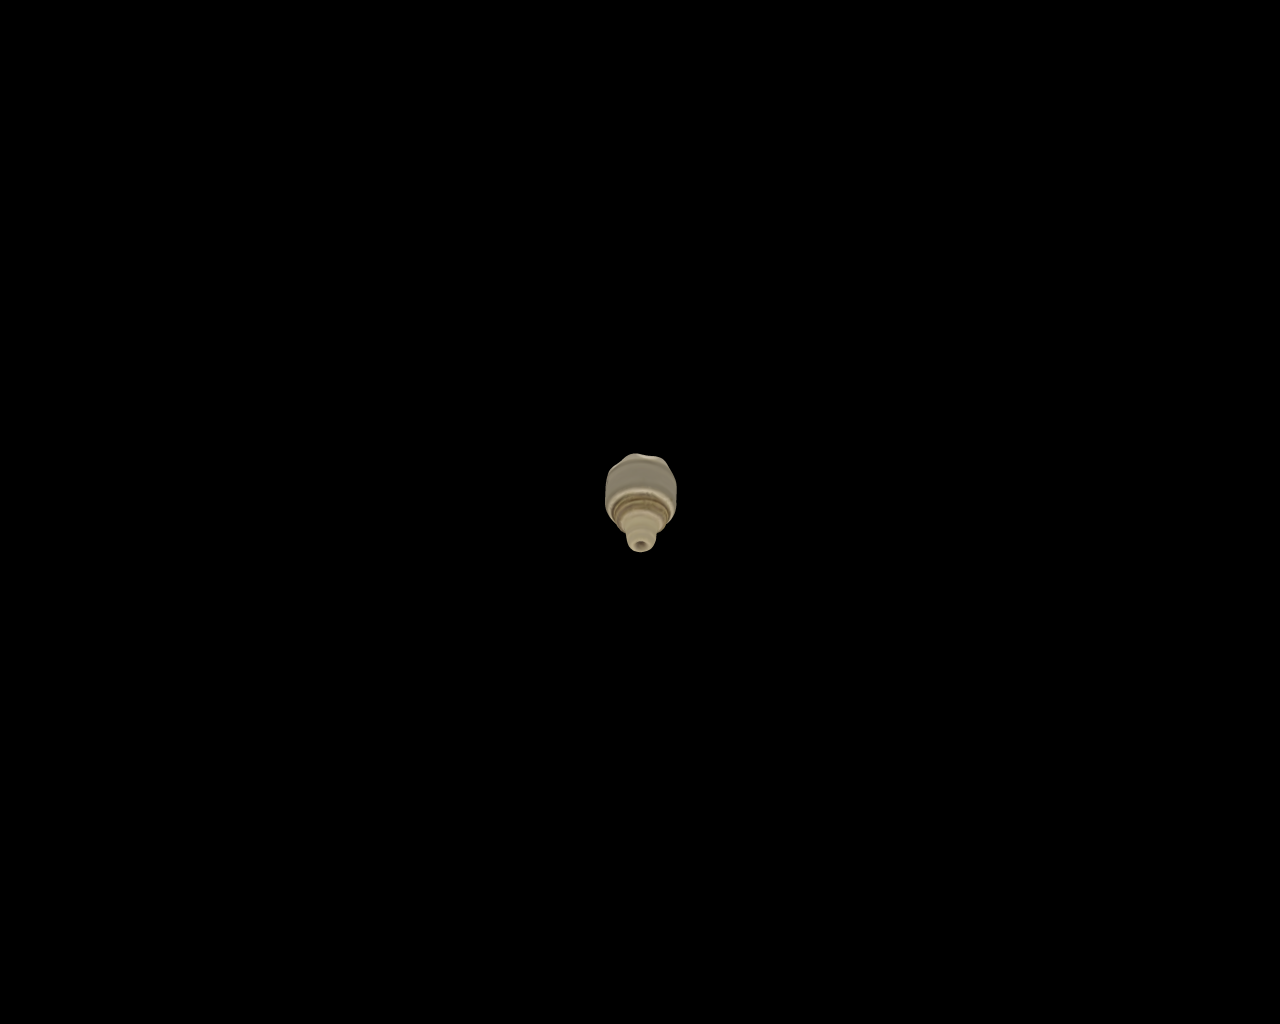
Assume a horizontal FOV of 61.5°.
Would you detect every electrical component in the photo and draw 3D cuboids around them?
[{"bbox_3d":[0.001,-0.003,0.650,0.043,0.062,0.043,0,-41,0],"label":"electrical component"}]
